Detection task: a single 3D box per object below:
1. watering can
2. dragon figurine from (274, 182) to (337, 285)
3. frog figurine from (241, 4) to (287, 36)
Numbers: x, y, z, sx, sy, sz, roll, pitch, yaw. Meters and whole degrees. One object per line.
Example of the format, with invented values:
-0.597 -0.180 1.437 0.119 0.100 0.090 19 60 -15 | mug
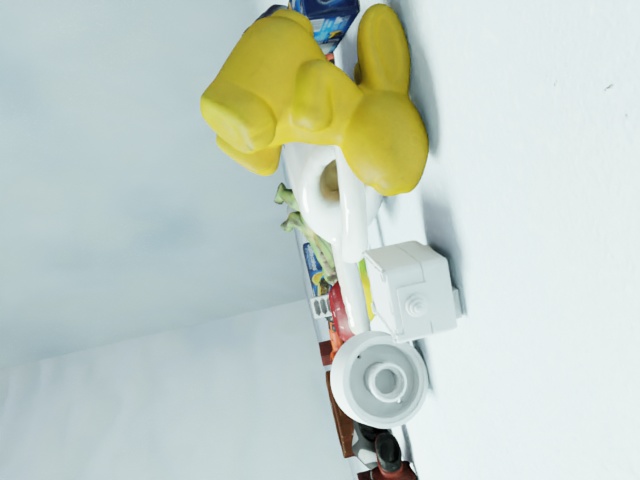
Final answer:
0.018 -0.053 0.641 0.230 0.104 0.339 -106 7 -46 | watering can
0.003 -0.053 1.059 0.247 0.123 0.400 52 161 38 | dragon figurine
-0.060 -0.365 0.992 0.158 0.123 0.138 42 175 -15 | frog figurine
